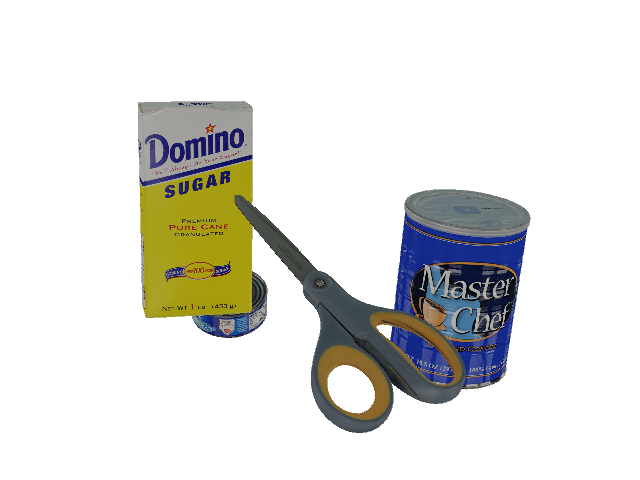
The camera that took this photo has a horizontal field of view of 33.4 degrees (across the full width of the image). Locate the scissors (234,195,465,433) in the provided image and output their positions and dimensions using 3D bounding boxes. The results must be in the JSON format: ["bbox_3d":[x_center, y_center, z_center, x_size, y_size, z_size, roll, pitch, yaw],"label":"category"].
[{"bbox_3d":[-0.007,0.044,0.638,0.202,0.016,0.096,32,53,25],"label":"scissors"}]

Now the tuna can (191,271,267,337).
[{"bbox_3d":[-0.101,0.068,1.178,0.086,0.034,0.086,1,37,-1],"label":"tuna can"}]

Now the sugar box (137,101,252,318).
[{"bbox_3d":[-0.104,-0.026,0.890,0.093,0.176,0.048,-3,16,-13],"label":"sugar box"}]

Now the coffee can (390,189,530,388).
[{"bbox_3d":[0.114,0.039,0.894,0.103,0.140,0.103,4,20,-2],"label":"coffee can"}]
